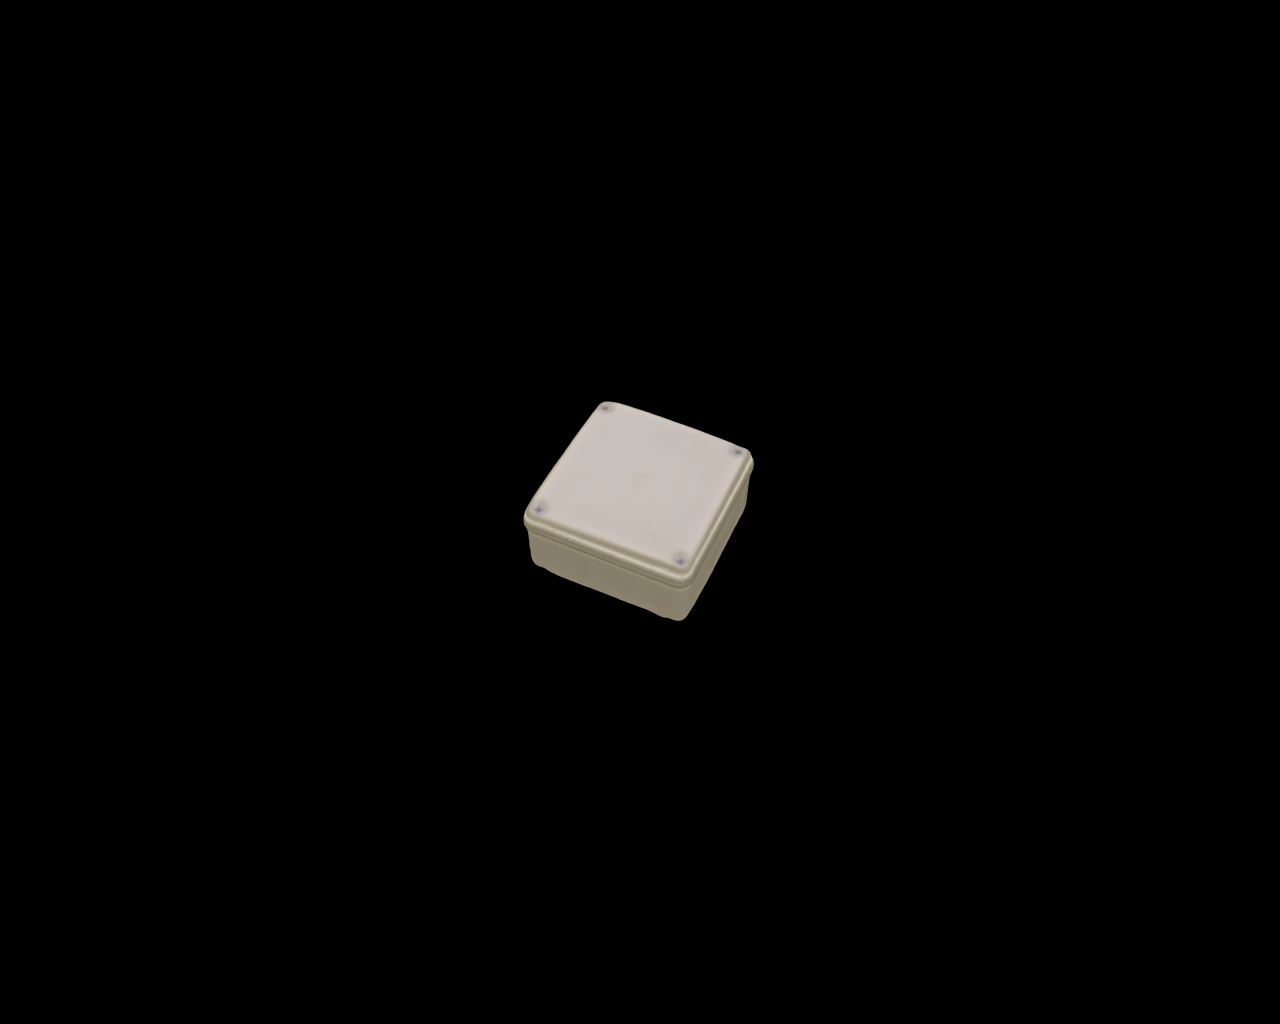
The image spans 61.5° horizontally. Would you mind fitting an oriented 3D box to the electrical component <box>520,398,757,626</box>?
[{"bbox_3d":[0.001,-0.003,0.650,0.109,0.109,0.056,21,-36,16],"label":"electrical component"}]
